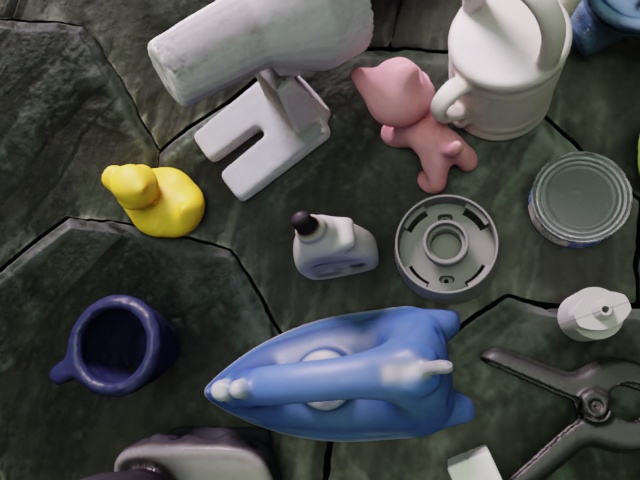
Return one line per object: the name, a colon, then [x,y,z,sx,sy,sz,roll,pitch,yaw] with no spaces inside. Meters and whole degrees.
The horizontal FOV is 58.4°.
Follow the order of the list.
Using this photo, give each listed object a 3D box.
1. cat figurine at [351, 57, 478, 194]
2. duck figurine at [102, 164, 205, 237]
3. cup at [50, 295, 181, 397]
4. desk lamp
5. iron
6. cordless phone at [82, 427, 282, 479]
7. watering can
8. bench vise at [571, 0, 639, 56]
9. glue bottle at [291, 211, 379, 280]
cat figurine: [0.089,-0.117,0.535,0.067,0.118,0.127,-40,73,2]
duck figurine: [-0.177,-0.047,0.593,0.104,0.086,0.077,23,84,16]
cup: [-0.189,0.110,0.557,0.117,0.095,0.091,-28,74,5]
desk lamp: [-0.049,-0.154,0.522,0.203,0.214,0.118,-39,73,2]
iron: [-0.003,0.121,0.490,0.258,0.141,0.118,-10,76,10]
cordless phone: [-0.118,0.210,0.473,0.147,0.185,0.094,-8,76,11]
watering can: [0.164,-0.173,0.491,0.100,0.194,0.173,26,84,16]
bench vise: [0.311,-0.261,0.465,0.207,0.220,0.121,-39,73,2]
glue bottle: [0.005,0.002,0.498,0.078,0.173,0.037,-10,76,10]
